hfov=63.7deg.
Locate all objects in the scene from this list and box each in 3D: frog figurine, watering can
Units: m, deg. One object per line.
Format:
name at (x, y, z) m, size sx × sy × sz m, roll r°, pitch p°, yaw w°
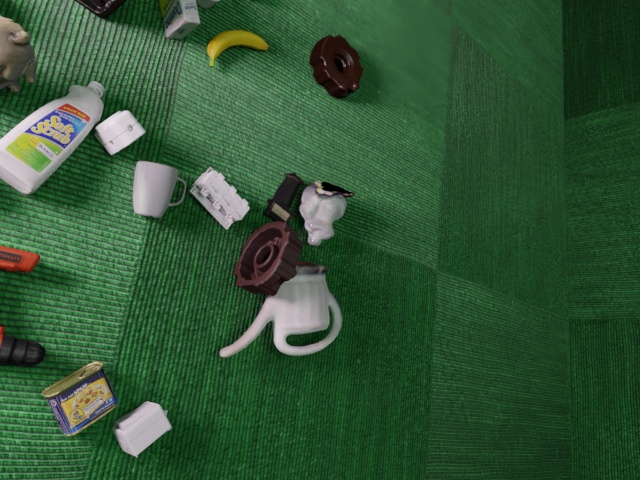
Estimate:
frog figurine at (0.004, -0.068, 1.349) m, size 0.138 × 0.124 × 0.157 m, roll -10°, pitch 126°, yaw -51°
watering can at (-0.079, 0.160, 1.205) m, size 0.348 × 0.103 × 0.226 m, roll 3°, pitch 79°, yaw -41°
